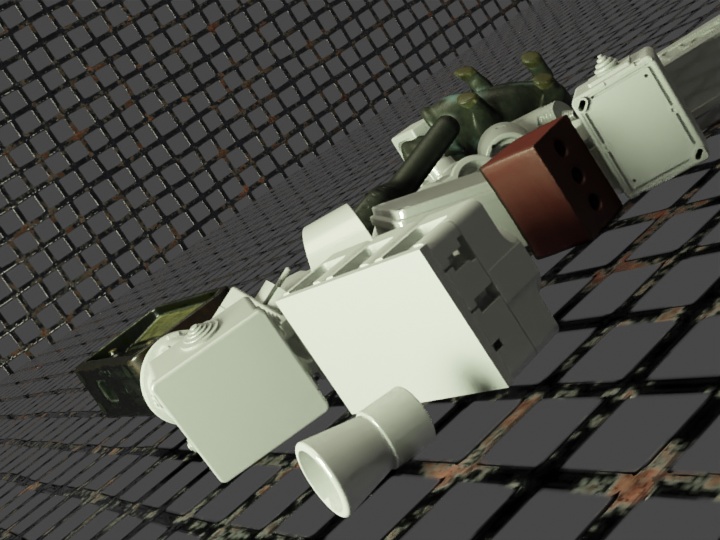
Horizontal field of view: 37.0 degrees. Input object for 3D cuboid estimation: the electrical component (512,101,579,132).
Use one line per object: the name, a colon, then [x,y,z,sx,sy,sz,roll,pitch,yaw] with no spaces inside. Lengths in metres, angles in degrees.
electrical component: [0.185,-0.141,1.075,0.081,0.043,0.043,-23,15,49]

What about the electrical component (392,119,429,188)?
electrical component: [0.094,-0.139,1.243,0.076,0.083,0.047,-38,11,-28]

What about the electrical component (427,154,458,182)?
electrical component: [0.087,-0.098,1.102,0.040,0.078,0.040,-40,-4,-3]

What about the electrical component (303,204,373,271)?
electrical component: [0.000,0.000,0.800,0.064,0.099,0.099,-23,11,8]

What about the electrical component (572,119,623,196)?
electrical component: [0.159,-0.075,0.799,0.058,0.057,0.078,-32,10,12]

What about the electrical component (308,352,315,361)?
electrical component: [0.002,0.050,0.736,0.055,0.048,0.066,-46,14,-24]

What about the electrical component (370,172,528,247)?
electrical component: [0.073,-0.036,0.820,0.109,0.056,0.109,-19,8,-8]

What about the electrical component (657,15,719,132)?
electrical component: [0.273,-0.154,0.816,0.113,0.057,0.078,-32,10,11]

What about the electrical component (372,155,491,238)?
electrical component: [0.067,-0.039,0.943,0.138,0.052,0.073,-37,-14,-16]

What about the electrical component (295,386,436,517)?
electrical component: [0.006,0.089,0.547,0.065,0.044,0.044,-32,9,-22]

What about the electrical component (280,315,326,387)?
electrical component: [-0.057,0.065,0.812,0.078,0.058,0.057,-45,15,-23]

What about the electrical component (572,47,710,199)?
electrical component: [0.191,-0.109,0.744,0.062,0.096,0.061,-30,10,22]

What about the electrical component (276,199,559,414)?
electrical component: [0.032,0.024,0.629,0.062,0.089,0.150,-40,12,-34]

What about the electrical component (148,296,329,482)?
electrical component: [-0.083,0.077,0.722,0.100,0.099,0.048,-35,22,-7]

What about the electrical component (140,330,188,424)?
electrical component: [-0.137,0.089,0.891,0.080,0.080,0.051,-39,16,-27]

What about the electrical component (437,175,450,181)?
electrical component: [0.090,-0.068,1.025,0.066,0.048,0.055,-31,3,12]

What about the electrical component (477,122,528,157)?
electrical component: [0.144,-0.112,1.042,0.055,0.055,0.047,-32,14,9]

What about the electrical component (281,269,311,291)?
electrical component: [-0.059,0.039,0.956,0.095,0.053,0.059,-25,13,41]

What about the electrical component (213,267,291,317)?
electrical component: [-0.071,0.034,0.882,0.076,0.066,0.047,-58,-26,-6]
